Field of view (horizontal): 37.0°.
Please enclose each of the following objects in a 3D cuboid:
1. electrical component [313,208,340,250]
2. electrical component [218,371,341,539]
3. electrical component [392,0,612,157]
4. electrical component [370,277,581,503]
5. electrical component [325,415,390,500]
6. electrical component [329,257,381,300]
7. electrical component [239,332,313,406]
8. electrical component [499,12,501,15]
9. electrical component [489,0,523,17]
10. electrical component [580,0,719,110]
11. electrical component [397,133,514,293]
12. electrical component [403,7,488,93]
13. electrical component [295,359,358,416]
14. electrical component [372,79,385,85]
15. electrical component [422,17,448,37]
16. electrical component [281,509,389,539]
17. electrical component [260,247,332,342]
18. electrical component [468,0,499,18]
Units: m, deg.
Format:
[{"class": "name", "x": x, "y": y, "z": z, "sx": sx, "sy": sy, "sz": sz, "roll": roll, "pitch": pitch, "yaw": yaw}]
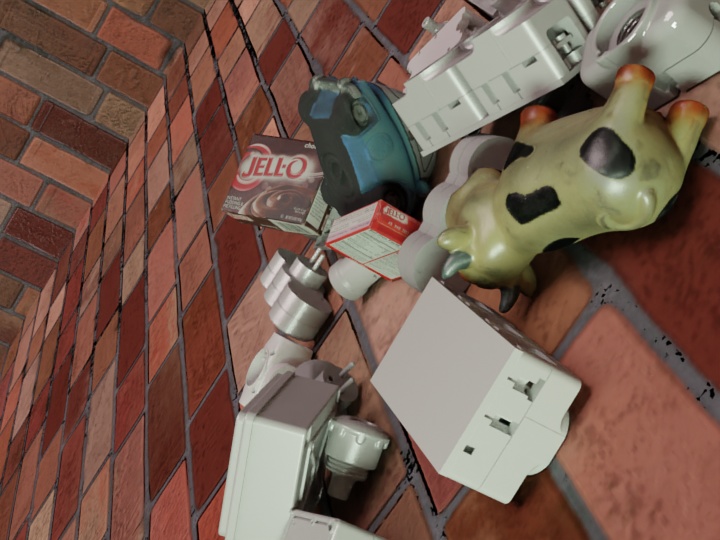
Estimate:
[{"class": "electrical component", "x": -0.034, "y": -0.064, "z": 1.119, "sx": 0.042, "sy": 0.064, "sz": 0.081, "roll": -3, "pitch": 62, "yaw": 67}, {"class": "electrical component", "x": -0.061, "y": 0.148, "z": 0.841, "sx": 0.109, "sy": 0.056, "sz": 0.108, "roll": -44, "pitch": -34, "yaw": -72}, {"class": "electrical component", "x": 0.116, "y": -0.166, "z": 0.847, "sx": 0.105, "sy": 0.060, "sz": 0.186, "roll": -40, "pitch": 10, "yaw": -29}, {"class": "electrical component", "x": 0.074, "y": 0.076, "z": 0.709, "sx": 0.089, "sy": 0.062, "sz": 0.150, "roll": -60, "pitch": 21, "yaw": 6}, {"class": "electrical component", "x": -0.007, "y": 0.146, "z": 0.835, "sx": 0.048, "sy": 0.048, "sz": 0.062, "roll": 15, "pitch": 85, "yaw": 68}, {"class": "electrical component", "x": 0.000, "y": 0.000, "z": 1.000, "sx": 0.046, "sy": 0.040, "sz": 0.040, "roll": -40, "pitch": 30, "yaw": 33}, {"class": "electrical component", "x": -0.076, "y": 0.106, "z": 1.036, "sx": 0.077, "sy": 0.044, "sz": 0.079, "roll": -63, "pitch": 21, "yaw": -3}, {"class": "electrical component", "x": 0.142, "y": -0.232, "z": 0.965, "sx": 0.035, "sy": 0.035, "sz": 0.061, "roll": -44, "pitch": 30, "yaw": 39}, {"class": "electrical component", "x": 0.139, "y": -0.216, "z": 0.913, "sx": 0.048, "sy": 0.062, "sz": 0.048, "roll": -48, "pitch": 25, "yaw": 32}, {"class": "electrical component", "x": 0.194, "y": -0.151, "z": 0.713, "sx": 0.095, "sy": 0.059, "sz": 0.053, "roll": -32, "pitch": 36, "yaw": 52}, {"class": "electrical component", "x": 0.086, "y": -0.040, "z": 0.834, "sx": 0.138, "sy": 0.052, "sz": 0.074, "roll": -61, "pitch": 22, "yaw": 1}, {"class": "electrical component", "x": 0.090, "y": -0.188, "z": 0.998, "sx": 0.089, "sy": 0.056, "sz": 0.050, "roll": -40, "pitch": 30, "yaw": 44}, {"class": "electrical component", "x": -0.028, "y": 0.109, "z": 0.925, "sx": 0.079, "sy": 0.043, "sz": 0.077, "roll": -47, "pitch": 26, "yaw": 32}, {"class": "electrical component", "x": 0.004, "y": -0.145, "z": 1.150, "sx": 0.100, "sy": 0.048, "sz": 0.099, "roll": -31, "pitch": 37, "yaw": 53}, {"class": "electrical component", "x": 0.087, "y": -0.224, "z": 1.039, "sx": 0.035, "sy": 0.061, "sz": 0.035, "roll": -47, "pitch": 26, "yaw": 31}, {"class": "electrical component", "x": -0.016, "y": 0.210, "z": 0.751, "sx": 0.096, "sy": 0.061, "sz": 0.061, "roll": -14, "pitch": 52, "yaw": 62}, {"class": "electrical component", "x": -0.058, "y": 0.010, "z": 1.100, "sx": 0.073, "sy": 0.052, "sz": 0.138, "roll": -56, "pitch": 22, "yaw": 14}, {"class": "electrical component", "x": 0.125, "y": -0.296, "z": 1.040, "sx": 0.078, "sy": 0.063, "sz": 0.121, "roll": -56, "pitch": 22, "yaw": 14}]
